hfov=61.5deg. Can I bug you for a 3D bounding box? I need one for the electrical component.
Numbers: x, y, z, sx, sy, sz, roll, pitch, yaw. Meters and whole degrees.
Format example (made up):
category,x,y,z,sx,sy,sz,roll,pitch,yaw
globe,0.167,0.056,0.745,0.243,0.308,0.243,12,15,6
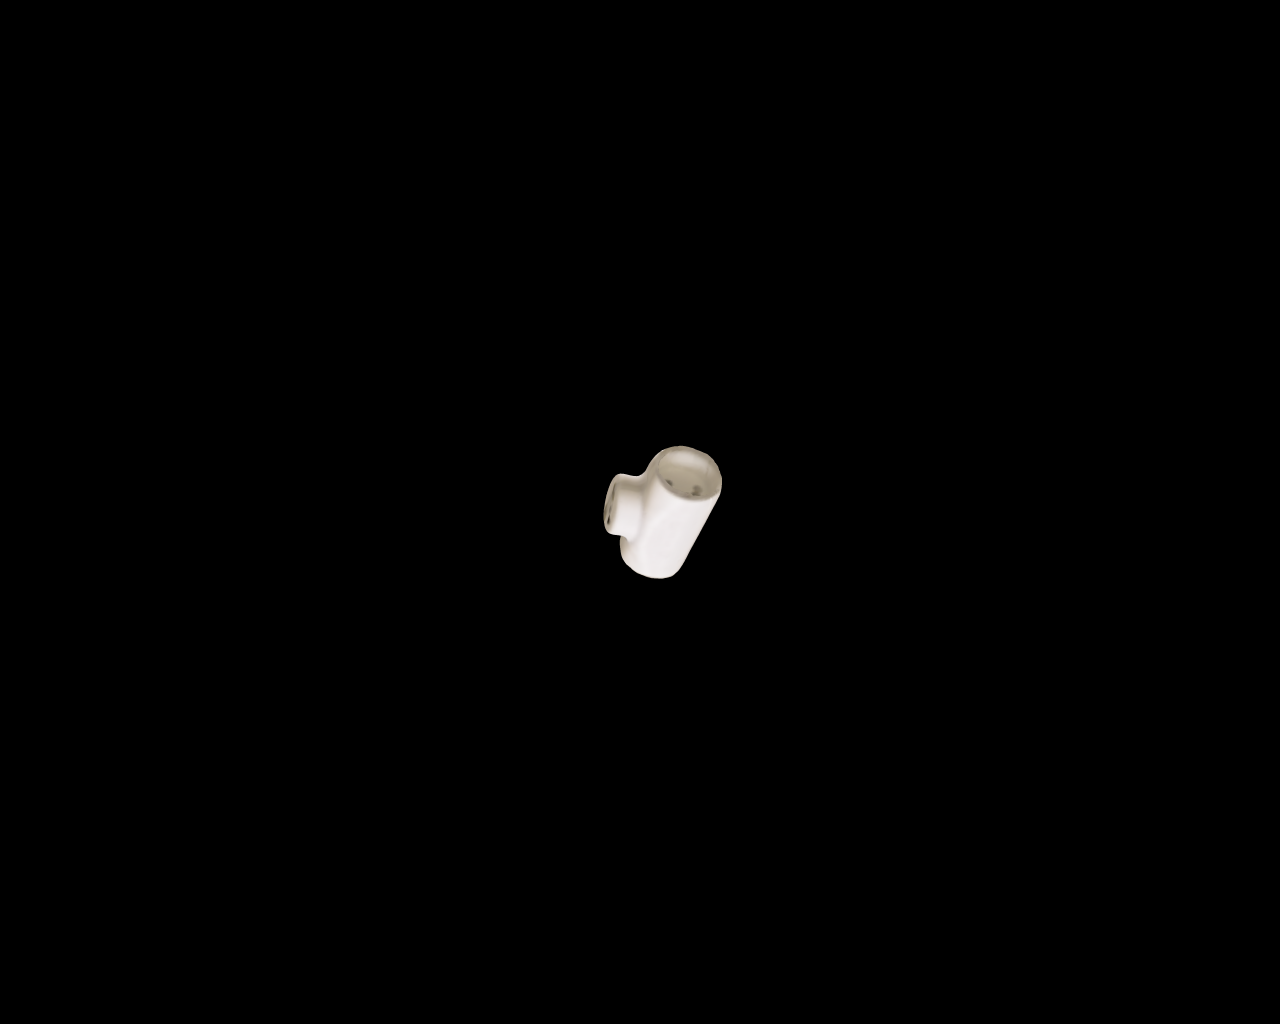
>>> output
category,x,y,z,sx,sy,sz,roll,pitch,yaw
electrical component,0.001,-0.003,0.650,0.079,0.044,0.077,11,-43,-12
